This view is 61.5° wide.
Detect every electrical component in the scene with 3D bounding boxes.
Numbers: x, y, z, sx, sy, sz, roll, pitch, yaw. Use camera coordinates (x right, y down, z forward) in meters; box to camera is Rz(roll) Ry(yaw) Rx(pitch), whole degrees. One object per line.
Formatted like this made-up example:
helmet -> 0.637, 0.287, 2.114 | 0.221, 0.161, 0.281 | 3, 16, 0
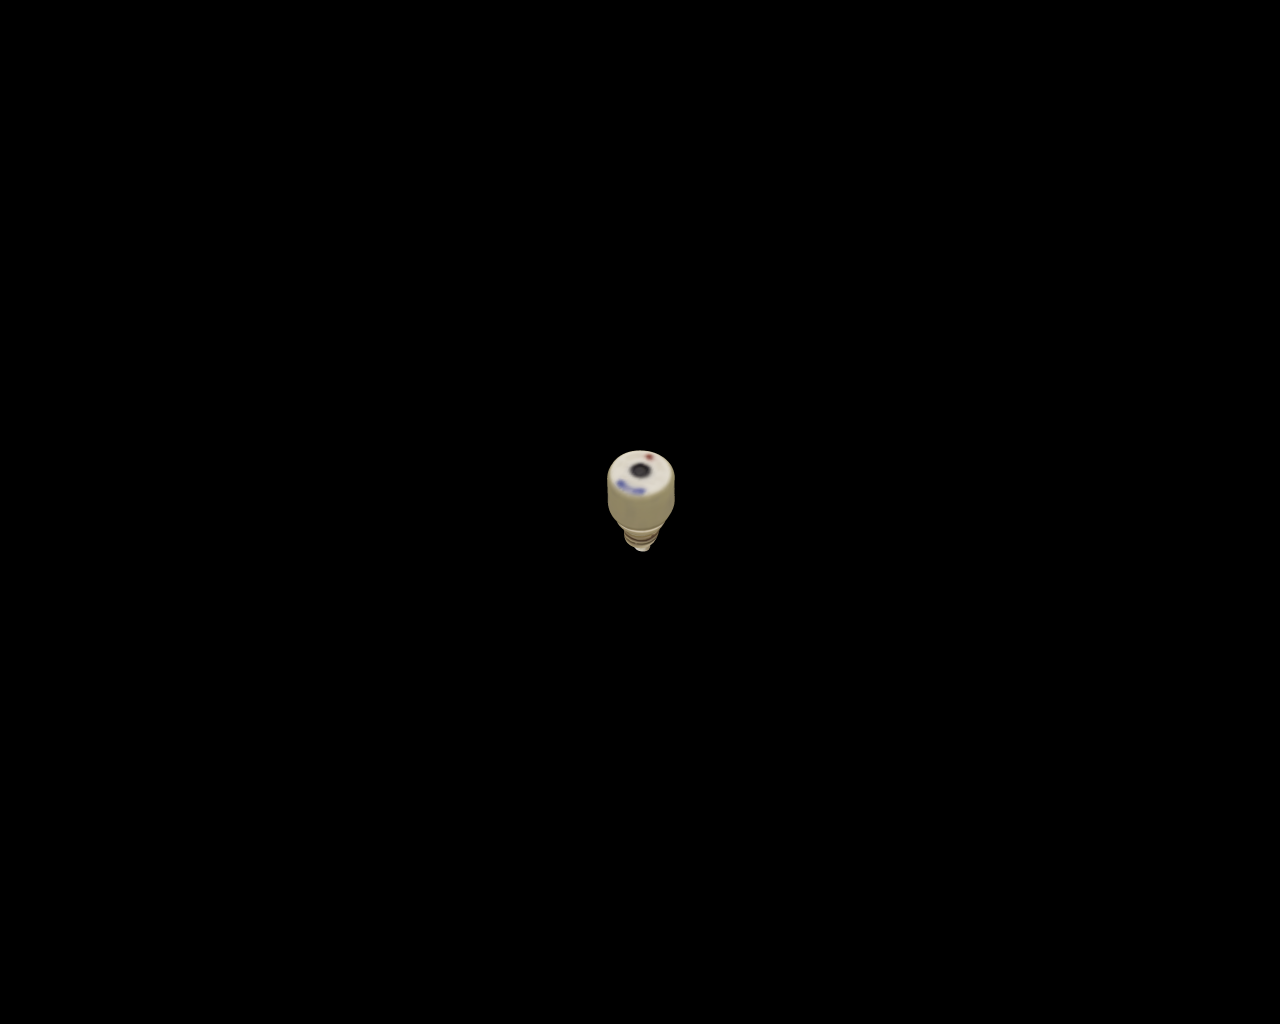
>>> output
electrical component -> 0.001, -0.003, 0.650 | 0.040, 0.040, 0.078 | 0, -40, 0
